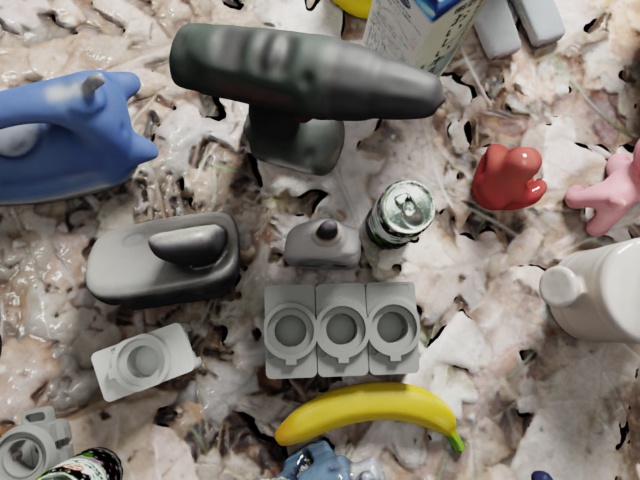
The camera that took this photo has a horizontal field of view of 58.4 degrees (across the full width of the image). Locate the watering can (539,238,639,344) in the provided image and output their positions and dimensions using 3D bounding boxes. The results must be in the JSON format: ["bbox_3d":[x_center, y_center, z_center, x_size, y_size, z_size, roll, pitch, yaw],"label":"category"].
[{"bbox_3d":[0.294,0.050,0.534,0.173,0.194,0.101,-19,83,-5],"label":"watering can"}]

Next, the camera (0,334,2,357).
[{"bbox_3d":[-0.388,0.112,0.535,0.137,0.101,0.143,15,81,-1],"label":"camera"}]

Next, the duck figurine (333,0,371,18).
[{"bbox_3d":[0.060,-0.296,0.626,0.104,0.086,0.077,12,81,-1],"label":"duck figurine"}]

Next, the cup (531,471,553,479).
[{"bbox_3d":[0.215,0.273,0.548,0.092,0.095,0.118,-18,83,-5],"label":"cup"}]

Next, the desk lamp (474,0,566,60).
[{"bbox_3d":[0.215,-0.329,0.574,0.118,0.213,0.203,-19,83,-5],"label":"desk lamp"}]

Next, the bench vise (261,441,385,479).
[{"bbox_3d":[-0.047,0.239,0.475,0.121,0.219,0.207,45,82,4],"label":"bench vise"}]

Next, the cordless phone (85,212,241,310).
[{"bbox_3d":[-0.149,0.011,0.520,0.147,0.185,0.094,-13,82,-5],"label":"cordless phone"}]

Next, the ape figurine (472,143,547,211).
[{"bbox_3d":[0.202,-0.070,0.598,0.076,0.092,0.078,-28,84,-6],"label":"ape figurine"}]

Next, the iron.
[{"bbox_3d":[-0.300,-0.101,0.550,0.258,0.141,0.118,-16,83,-5],"label":"iron"}]

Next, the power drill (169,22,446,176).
[{"bbox_3d":[-0.016,-0.128,0.535,0.229,0.208,0.076,14,81,-1],"label":"power drill"}]

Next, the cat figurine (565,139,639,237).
[{"bbox_3d":[0.336,-0.068,0.592,0.128,0.117,0.067,-40,85,-8],"label":"cat figurine"}]

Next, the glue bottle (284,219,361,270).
[{"bbox_3d":[0.005,0.002,0.536,0.078,0.173,0.037,5,81,-2],"label":"glue bottle"}]
